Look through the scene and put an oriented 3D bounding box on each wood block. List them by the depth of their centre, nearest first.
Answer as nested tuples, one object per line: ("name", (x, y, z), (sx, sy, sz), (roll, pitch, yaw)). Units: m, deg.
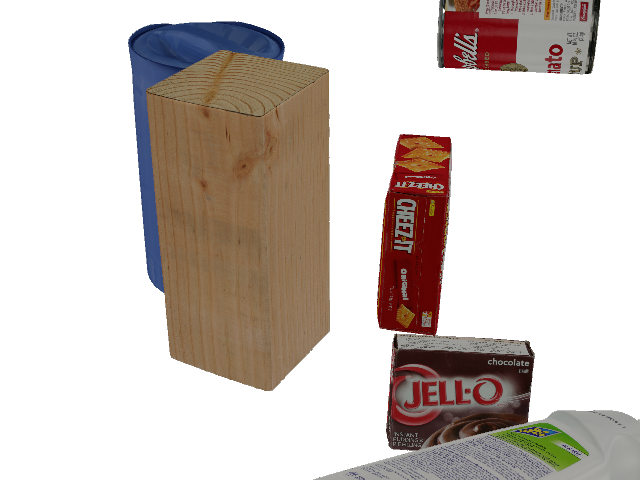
("wood block", (-0.052, -0.013, 0.735), (0.090, 0.206, 0.090), (15, 33, 26))

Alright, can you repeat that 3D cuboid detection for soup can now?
("soup can", (0.133, -0.148, 0.717), (0.102, 0.068, 0.068), (5, 1, 11))

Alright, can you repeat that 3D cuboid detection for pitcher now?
("pitcher", (-0.101, -0.064, 0.957), (0.145, 0.243, 0.149), (16, 31, 20))

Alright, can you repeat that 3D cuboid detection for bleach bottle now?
("bleach bottle", (0.113, 0.146, 0.601), (0.250, 0.068, 0.103), (-10, 21, -31))

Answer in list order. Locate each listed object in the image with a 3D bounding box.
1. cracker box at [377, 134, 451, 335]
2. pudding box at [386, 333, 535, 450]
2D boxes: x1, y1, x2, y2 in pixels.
("cracker box", (0.109, -0.014, 1.216), (0.072, 0.164, 0.213), (5, 22, 7))
("pudding box", (0.112, 0.124, 0.865), (0.113, 0.090, 0.039), (2, 20, 0))
